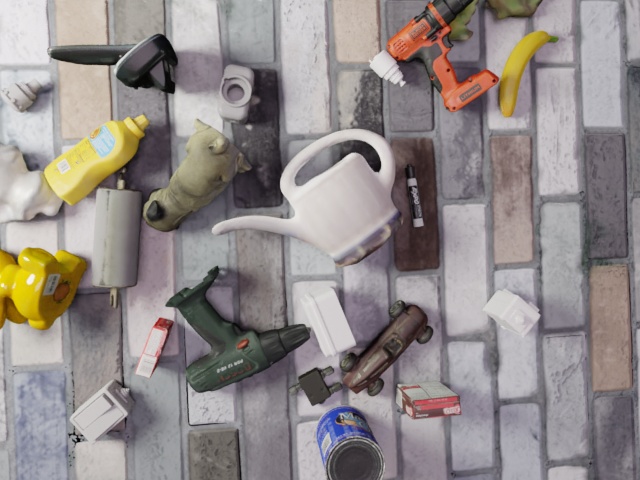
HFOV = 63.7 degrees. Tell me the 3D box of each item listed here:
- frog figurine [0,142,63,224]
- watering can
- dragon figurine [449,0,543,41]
[{"bbox_3d":[-0.527,-0.095,0.876,0.159,0.122,0.138,7,81,-42],"label":"frog figurine"},{"bbox_3d":[0.003,-0.046,0.922,0.349,0.104,0.224,-36,95,-5],"label":"watering can"},{"bbox_3d":[0.349,-0.540,0.981,0.411,0.123,0.240,-43,113,-3],"label":"dragon figurine"}]
